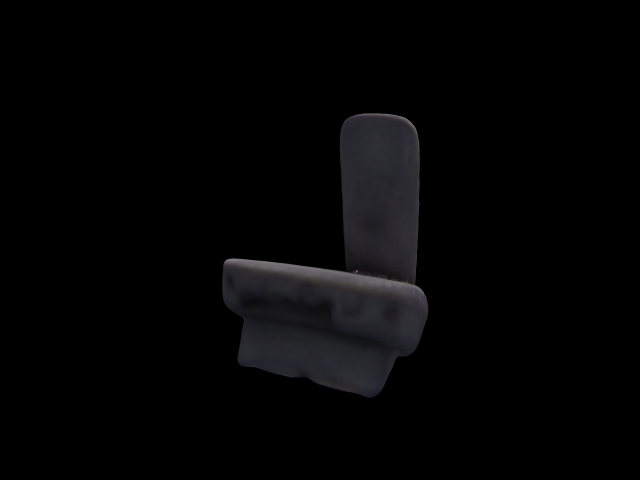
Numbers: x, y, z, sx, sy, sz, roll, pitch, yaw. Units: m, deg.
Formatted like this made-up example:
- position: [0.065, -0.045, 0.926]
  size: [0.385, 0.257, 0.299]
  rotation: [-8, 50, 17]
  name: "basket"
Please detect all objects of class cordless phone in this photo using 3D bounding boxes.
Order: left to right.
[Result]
- position: [0.004, 0.001, 0.400]
  size: [0.147, 0.185, 0.094]
  rotation: [6, 23, 14]
  name: "cordless phone"
